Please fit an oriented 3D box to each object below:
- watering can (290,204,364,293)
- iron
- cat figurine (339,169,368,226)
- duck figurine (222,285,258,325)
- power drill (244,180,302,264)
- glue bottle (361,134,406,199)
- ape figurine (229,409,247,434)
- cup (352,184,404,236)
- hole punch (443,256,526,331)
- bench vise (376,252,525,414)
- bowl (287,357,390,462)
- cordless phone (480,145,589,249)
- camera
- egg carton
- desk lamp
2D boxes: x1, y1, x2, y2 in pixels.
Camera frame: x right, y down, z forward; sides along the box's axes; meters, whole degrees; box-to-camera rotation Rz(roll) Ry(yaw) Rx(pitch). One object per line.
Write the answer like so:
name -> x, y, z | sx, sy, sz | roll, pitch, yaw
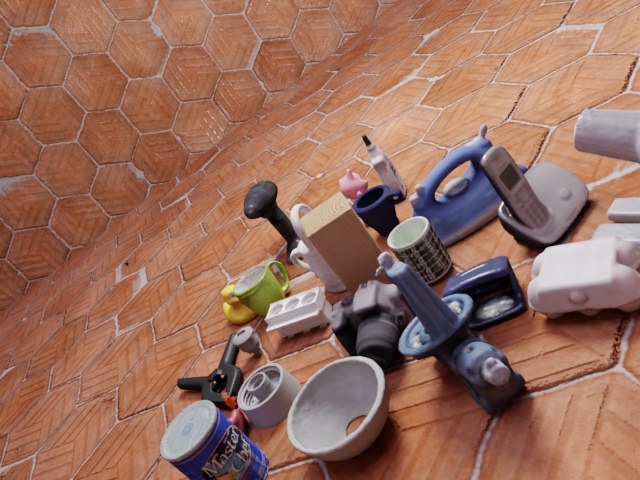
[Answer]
watering can -> 0.011, 0.003, 1.156 | 0.173, 0.194, 0.100 | -34, 26, 7
iron -> 0.250, -0.093, 1.073 | 0.258, 0.142, 0.118 | -38, 25, -3
cat figurine -> 0.089, -0.110, 1.336 | 0.067, 0.118, 0.127 | -34, 26, 6
duck figurine -> -0.191, 0.140, 1.310 | 0.104, 0.086, 0.077 | -15, 33, 38
power drill -> -0.105, -0.047, 1.373 | 0.075, 0.209, 0.229 | -32, 26, 12
glue bottle -> 0.141, -0.171, 1.307 | 0.037, 0.173, 0.078 | -28, 27, 18
ape figurine -> -0.175, 0.317, 0.984 | 0.077, 0.092, 0.076 | -23, 29, 27
cup -> 0.139, -0.060, 1.214 | 0.117, 0.095, 0.092 | -17, 32, 36
hole punch -> 0.242, 0.067, 0.872 | 0.108, 0.091, 0.101 | -27, 27, 20
bench vise -> 0.169, 0.106, 0.749 | 0.122, 0.220, 0.206 | -48, 28, -22
bowl -> 0.038, 0.256, 0.833 | 0.167, 0.075, 0.167 | -29, 26, 17
cordless phone -> 0.335, -0.093, 0.912 | 0.148, 0.185, 0.093 | -48, 27, -21
camera -> 0.079, 0.143, 0.942 | 0.143, 0.101, 0.137 | -24, 28, 26
egg carton -> 0.357, 0.054, 0.773 | 0.150, 0.069, 0.107 | -14, 34, 39
desk lamp -> 0.432, -0.085, 0.742 | 0.118, 0.214, 0.202 | -49, 28, -23
